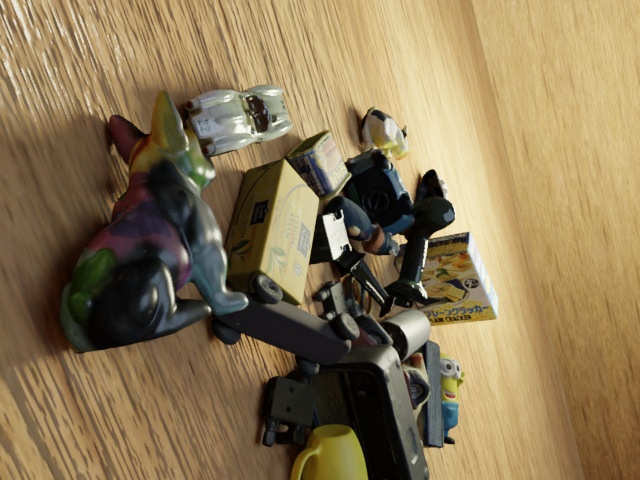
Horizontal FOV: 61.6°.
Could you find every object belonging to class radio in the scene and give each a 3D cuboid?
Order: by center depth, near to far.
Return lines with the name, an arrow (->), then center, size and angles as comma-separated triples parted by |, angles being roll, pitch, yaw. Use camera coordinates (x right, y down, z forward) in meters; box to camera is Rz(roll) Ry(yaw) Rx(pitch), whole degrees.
radio -> 0.064, 0.263, 0.754 | 0.073, 0.131, 0.229 | -30, 107, -61

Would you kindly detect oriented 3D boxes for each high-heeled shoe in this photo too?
high-heeled shoe -> 0.256, -0.112, 1.280 | 0.248, 0.086, 0.145 | 2, 76, -65

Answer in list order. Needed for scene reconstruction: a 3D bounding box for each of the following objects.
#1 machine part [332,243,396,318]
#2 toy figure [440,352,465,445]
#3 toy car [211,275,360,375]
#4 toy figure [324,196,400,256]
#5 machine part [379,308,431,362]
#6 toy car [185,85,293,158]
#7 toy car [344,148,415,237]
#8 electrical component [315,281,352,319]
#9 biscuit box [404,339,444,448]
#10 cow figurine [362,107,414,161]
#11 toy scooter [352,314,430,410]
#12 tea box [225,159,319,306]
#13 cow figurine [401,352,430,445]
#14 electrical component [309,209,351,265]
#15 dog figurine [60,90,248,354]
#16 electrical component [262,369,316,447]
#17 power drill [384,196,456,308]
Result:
machine part -> 0.074, 0.065, 0.902 | 0.139, 0.039, 0.084 | 51, 27, 2
toy figure -> 0.240, 0.320, 1.098 | 0.082, 0.089, 0.180 | 28, 65, -55
toy car -> -0.040, 0.103, 0.649 | 0.202, 0.089, 0.053 | 30, 26, -36
toy figure -> 0.074, -0.017, 0.919 | 0.154, 0.058, 0.064 | 38, 57, -28
machine part -> 0.146, 0.173, 0.973 | 0.243, 0.079, 0.079 | -5, 84, -66
toy car -> -0.100, -0.156, 0.690 | 0.202, 0.056, 0.073 | -36, 111, -59
toy car -> 0.105, -0.085, 0.994 | 0.161, 0.109, 0.103 | 64, 11, -4
electrical component -> 0.023, 0.096, 0.852 | 0.094, 0.021, 0.063 | -21, 97, -59
biscuit box -> 0.198, 0.295, 1.045 | 0.062, 0.059, 0.202 | 30, 54, -41
cow figurine -> 0.142, -0.220, 1.132 | 0.167, 0.068, 0.098 | 5, 70, -61
toy scooter -> 0.073, 0.212, 0.826 | 0.183, 0.135, 0.075 | 51, -3, -12
tea box -> -0.061, -0.007, 0.694 | 0.098, 0.068, 0.169 | 44, 43, -45
cow figurine -> 0.138, 0.291, 0.930 | 0.195, 0.086, 0.127 | -31, 101, -60
electrical component -> -0.002, -0.002, 0.819 | 0.119, 0.048, 0.074 | -16, 93, -62
dog figurine -> -0.161, -0.024, 0.493 | 0.191, 0.109, 0.219 | -11, 86, -58
electrical component -> -0.038, 0.214, 0.686 | 0.078, 0.045, 0.102 | 18, 58, -26
power drill -> 0.176, 0.023, 1.031 | 0.086, 0.232, 0.207 | 27, 70, -7
